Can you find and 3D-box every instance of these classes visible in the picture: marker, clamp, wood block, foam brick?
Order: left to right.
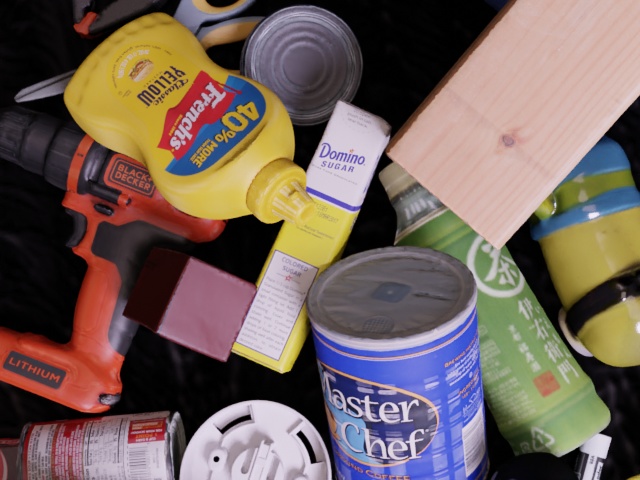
[{"bbox_3d":[-0.119,-0.218,0.776,0.120,0.039,0.171,23,93,4],"label":"clamp"},{"bbox_3d":[-0.083,0.039,0.679,0.051,0.078,0.053,27,83,-25],"label":"foam brick"},{"bbox_3d":[0.140,-0.106,0.634,0.091,0.090,0.206,41,102,-1],"label":"wood block"},{"bbox_3d":[0.173,0.190,0.726,0.020,0.020,0.121,16,84,4],"label":"marker"}]

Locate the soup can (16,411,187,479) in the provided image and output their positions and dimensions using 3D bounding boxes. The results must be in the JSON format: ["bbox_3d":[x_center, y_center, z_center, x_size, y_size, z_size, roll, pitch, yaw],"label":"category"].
[{"bbox_3d":[-0.145,0.152,0.720,0.102,0.068,0.068,-5,83,1],"label":"soup can"}]

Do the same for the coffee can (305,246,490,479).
[{"bbox_3d":[0.051,0.089,0.669,0.103,0.103,0.140,-8,120,1],"label":"coffee can"}]

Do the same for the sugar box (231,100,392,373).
[{"bbox_3d":[-0.004,0.001,0.718,0.048,0.093,0.176,26,86,3],"label":"sugar box"}]

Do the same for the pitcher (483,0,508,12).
[{"bbox_3d":[0.141,-0.229,0.728,0.243,0.145,0.149,42,105,3],"label":"pitcher"}]

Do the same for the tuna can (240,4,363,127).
[{"bbox_3d":[-0.013,-0.122,0.751,0.086,0.034,0.086,-1,98,-6],"label":"tuna can"}]

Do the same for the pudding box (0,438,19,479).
[{"bbox_3d":[-0.240,0.194,0.730,0.090,0.039,0.113,-3,90,2],"label":"pudding box"}]

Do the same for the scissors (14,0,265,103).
[{"bbox_3d":[-0.119,-0.152,0.761,0.201,0.016,0.096,-4,98,-6],"label":"scissors"}]

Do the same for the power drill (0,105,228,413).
[{"bbox_3d":[-0.174,0.013,0.742,0.184,0.057,0.187,21,86,7],"label":"power drill"}]

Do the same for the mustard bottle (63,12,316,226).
[{"bbox_3d":[-0.074,-0.068,0.686,0.096,0.058,0.192,-43,61,-15],"label":"mustard bottle"}]
